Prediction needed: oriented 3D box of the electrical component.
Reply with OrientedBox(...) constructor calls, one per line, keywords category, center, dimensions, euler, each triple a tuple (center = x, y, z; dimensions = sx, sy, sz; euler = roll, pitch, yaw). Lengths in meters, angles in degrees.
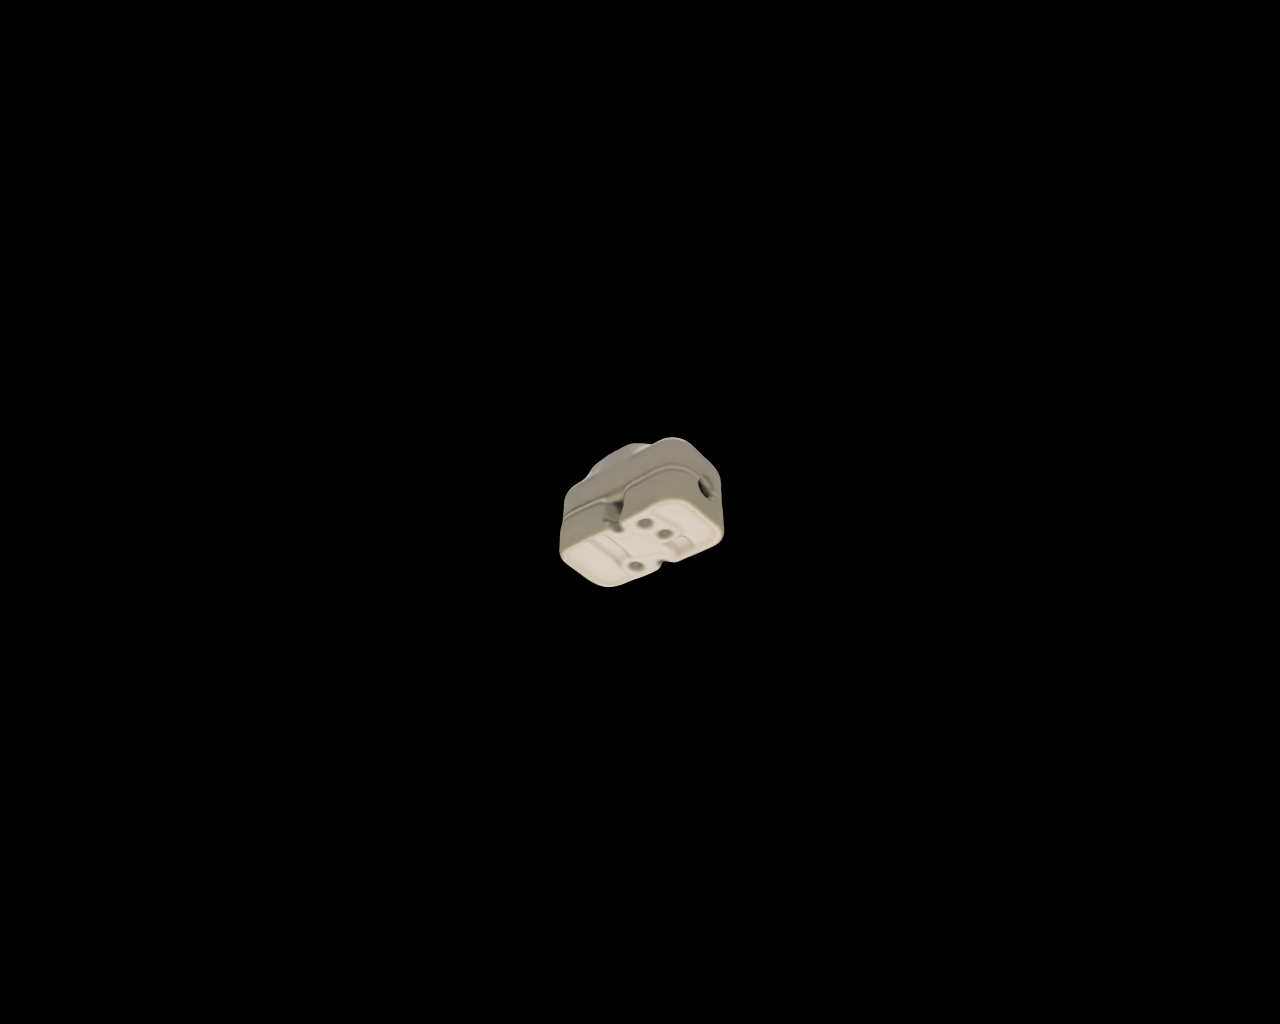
OrientedBox(category="electrical component", center=(0.001, -0.003, 0.650), dimensions=(0.095, 0.059, 0.053), euler=(-25, -45, 28))
